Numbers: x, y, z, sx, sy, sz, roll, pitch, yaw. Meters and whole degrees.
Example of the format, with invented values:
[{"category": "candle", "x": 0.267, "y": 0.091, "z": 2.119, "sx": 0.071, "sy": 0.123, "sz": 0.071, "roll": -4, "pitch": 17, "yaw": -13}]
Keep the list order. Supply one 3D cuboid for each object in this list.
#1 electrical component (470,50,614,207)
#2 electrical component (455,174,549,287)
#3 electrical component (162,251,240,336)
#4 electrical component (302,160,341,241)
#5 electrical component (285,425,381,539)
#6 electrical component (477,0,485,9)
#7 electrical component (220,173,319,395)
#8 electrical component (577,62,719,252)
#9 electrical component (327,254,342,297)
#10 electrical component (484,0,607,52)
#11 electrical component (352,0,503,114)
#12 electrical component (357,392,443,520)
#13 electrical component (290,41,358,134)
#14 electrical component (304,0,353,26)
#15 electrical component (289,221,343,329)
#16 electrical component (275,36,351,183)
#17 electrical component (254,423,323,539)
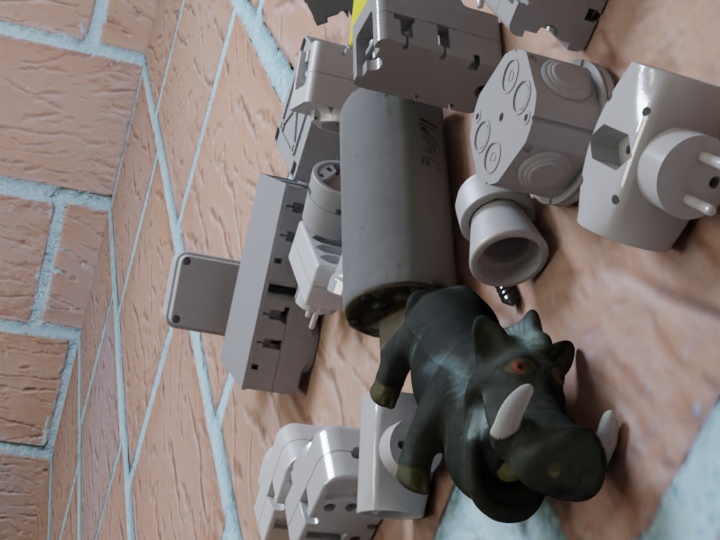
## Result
[{"category": "electrical component", "x": 0.098, "y": -0.077, "z": 0.582, "sx": 0.080, "sy": 0.051, "sz": 0.080, "roll": -170, "pitch": 90, "yaw": -71}, {"category": "electrical component", "x": 0.080, "y": -0.025, "z": 0.616, "sx": 0.055, "sy": 0.045, "sz": 0.045, "roll": -99, "pitch": 27, "yaw": -44}, {"category": "electrical component", "x": -0.140, "y": 0.027, "z": 1.101, "sx": 0.057, "sy": 0.113, "sz": 0.078, "roll": -173, "pitch": 94, "yaw": -73}, {"category": "electrical component", "x": -0.019, "y": -0.057, "z": 0.895, "sx": 0.055, "sy": 0.055, "sz": 0.047, "roll": -105, "pitch": 28, "yaw": -51}, {"category": "electrical component", "x": -0.017, "y": 0.160, "z": 0.776, "sx": 0.059, "sy": 0.054, "sz": 0.095, "roll": -105, "pitch": 32, "yaw": -51}, {"category": "electrical component", "x": 0.089, "y": -0.207, "z": 0.688, "sx": 0.077, "sy": 0.043, "sz": 0.079, "roll": -157, "pitch": 78, "yaw": -70}, {"category": "electrical component", "x": -0.073, "y": 0.011, "z": 0.998, "sx": 0.105, "sy": 0.060, "sz": 0.186, "roll": -149, "pitch": 71, "yaw": -69}, {"category": "electrical component", "x": 0.136, "y": -0.045, "z": 0.471, "sx": 0.079, "sy": 0.043, "sz": 0.077, "roll": -129, "pitch": 52, "yaw": -65}, {"category": "electrical component", "x": 0.000, "y": 0.000, "z": 0.836, "sx": 0.040, "sy": 0.040, "sz": 0.046, "roll": -151, "pitch": 78, "yaw": -70}, {"category": "electrical component", "x": 0.111, "y": -0.177, "z": 0.599, "sx": 0.055, "sy": 0.050, "sz": 0.089, "roll": -110, "pitch": 36, "yaw": -55}, {"category": "electrical component", "x": 0.044, "y": -0.148, "z": 0.712, "sx": 0.050, "sy": 0.089, "sz": 0.055, "roll": 128, "pitch": 147, "yaw": -53}, {"category": "electrical component", "x": 0.028, "y": 0.116, "z": 0.688, "sx": 0.079, "sy": 0.044, "sz": 0.077, "roll": 141, "pitch": 136, "yaw": -61}, {"category": "electrical component", "x": -0.004, "y": -0.136, "z": 0.839, "sx": 0.050, "sy": 0.089, "sz": 0.055, "roll": 177, "pitch": 102, "yaw": -70}, {"category": "electrical component", "x": -0.019, "y": -0.253, "z": 0.962, "sx": 0.081, "sy": 0.064, "sz": 0.042, "roll": 58, "pitch": -158, "yaw": -50}, {"category": "electrical component", "x": -0.032, "y": 0.013, "z": 0.905, "sx": 0.083, "sy": 0.047, "sz": 0.075, "roll": -115, "pitch": 40, "yaw": -58}, {"category": "electrical component", "x": -0.031, "y": -0.142, "z": 0.967, "sx": 0.108, "sy": 0.056, "sz": 0.108, "roll": -117, "pitch": 41, "yaw": -60}, {"category": "electrical component", "x": -0.047, "y": 0.173, "z": 0.855, "sx": 0.059, "sy": 0.054, "sz": 0.095, "roll": -120, "pitch": 44, "yaw": -62}]
